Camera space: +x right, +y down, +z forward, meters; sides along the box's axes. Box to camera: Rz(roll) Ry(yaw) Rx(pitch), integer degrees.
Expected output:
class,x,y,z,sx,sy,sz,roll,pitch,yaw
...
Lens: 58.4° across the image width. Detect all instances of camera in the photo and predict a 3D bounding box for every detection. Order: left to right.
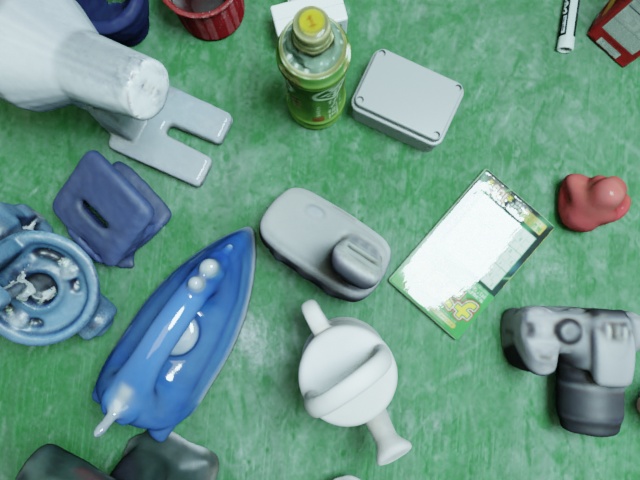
class,x,y,z,sx,sy,sz,roll,pitch,yaw
camera,0.282,0.142,0.626,0.143,0.101,0.137,2,87,0

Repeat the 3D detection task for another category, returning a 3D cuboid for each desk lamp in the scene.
class,x,y,z,sx,sy,sz,roll,pitch,yaw
desk lamp,-0.212,-0.156,0.587,0.203,0.213,0.118,24,87,2

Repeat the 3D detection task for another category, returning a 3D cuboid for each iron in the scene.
class,x,y,z,sx,sy,sz,roll,pitch,yaw
iron,-0.150,0.091,0.609,0.118,0.141,0.258,30,87,2

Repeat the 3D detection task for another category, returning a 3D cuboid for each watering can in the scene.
class,x,y,z,sx,sy,sz,roll,pitch,yaw
watering can,0.033,0.140,0.580,0.173,0.194,0.101,37,88,2

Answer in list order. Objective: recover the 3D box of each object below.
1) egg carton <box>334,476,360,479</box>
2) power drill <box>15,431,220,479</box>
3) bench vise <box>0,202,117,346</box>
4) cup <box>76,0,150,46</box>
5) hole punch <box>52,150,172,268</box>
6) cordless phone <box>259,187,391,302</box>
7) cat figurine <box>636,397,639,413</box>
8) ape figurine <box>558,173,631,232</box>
class,x,y,z,sx,sy,sz,roll,pitch,yaw
egg carton,0.009,0.338,0.631,0.150,0.069,0.107,-42,87,-2
power drill,-0.168,0.262,0.566,0.229,0.208,0.076,25,87,2
bench vise,-0.323,0.032,0.574,0.207,0.219,0.121,28,87,2
cup,-0.228,-0.276,0.653,0.091,0.095,0.118,19,87,2
hole punch,-0.237,-0.030,0.642,0.108,0.091,0.101,45,88,3
cordless phone,0.005,0.002,0.592,0.147,0.185,0.094,30,87,2
cat figurine,0.407,0.189,0.614,0.128,0.117,0.067,39,88,2
ape figurine,0.310,-0.047,0.640,0.078,0.092,0.076,45,88,3
